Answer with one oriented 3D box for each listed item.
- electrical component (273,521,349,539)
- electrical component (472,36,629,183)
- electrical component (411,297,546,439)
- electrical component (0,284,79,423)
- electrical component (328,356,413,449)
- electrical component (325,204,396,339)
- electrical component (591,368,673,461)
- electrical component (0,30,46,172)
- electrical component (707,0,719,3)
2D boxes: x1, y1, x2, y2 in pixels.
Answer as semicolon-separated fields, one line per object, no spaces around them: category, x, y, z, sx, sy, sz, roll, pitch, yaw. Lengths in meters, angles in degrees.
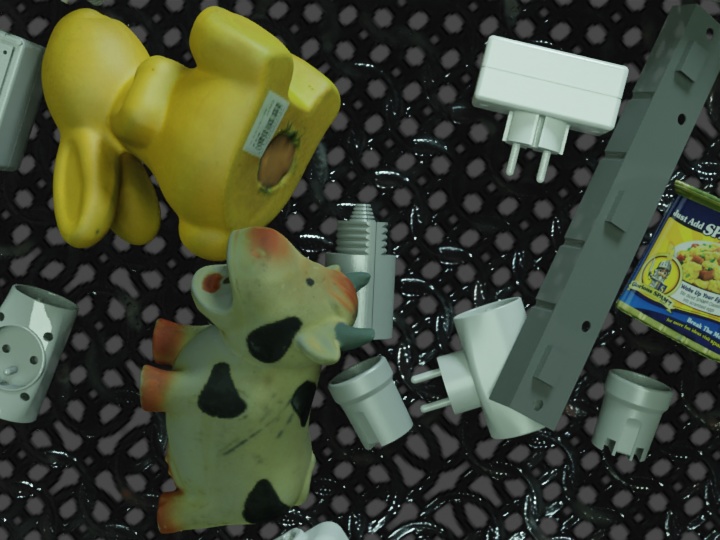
electrical component;-0.044;0.201;0.665;0.095;0.054;0.059;-33;90;4
electrical component;0.108;-0.091;0.646;0.083;0.047;0.075;14;93;3
electrical component;0.072;0.065;0.656;0.079;0.044;0.077;-18;91;4
electrical component;-0.227;0.045;0.675;0.079;0.044;0.077;22;94;2
electrical component;0.008;0.082;0.665;0.040;0.040;0.046;-26;96;4
electrical component;0.000;0.000;0.659;0.043;0.043;0.081;3;92;4
electrical component;0.164;0.088;0.655;0.040;0.040;0.046;16;99;3
electrical component;-0.236;-0.102;0.660;0.062;0.061;0.096;19;95;4
electrical component;0.192;-0.201;0.630;0.095;0.059;0.053;23;94;2
